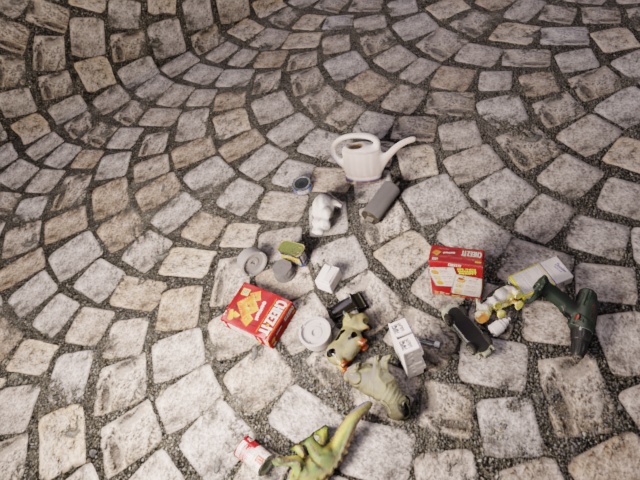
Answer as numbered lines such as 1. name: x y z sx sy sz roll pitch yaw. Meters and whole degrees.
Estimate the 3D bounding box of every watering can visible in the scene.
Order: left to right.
1. watering can: 0.210 -0.322 2.047 0.348 0.219 0.106 4 37 18

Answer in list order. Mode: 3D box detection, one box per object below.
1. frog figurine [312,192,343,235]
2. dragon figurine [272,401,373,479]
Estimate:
1. frog figurine: 0.006 -0.101 1.998 0.161 0.121 0.138 -49 23 -11
2. dragon figurine: 0.022 0.653 1.432 0.411 0.120 0.246 -29 68 -6
